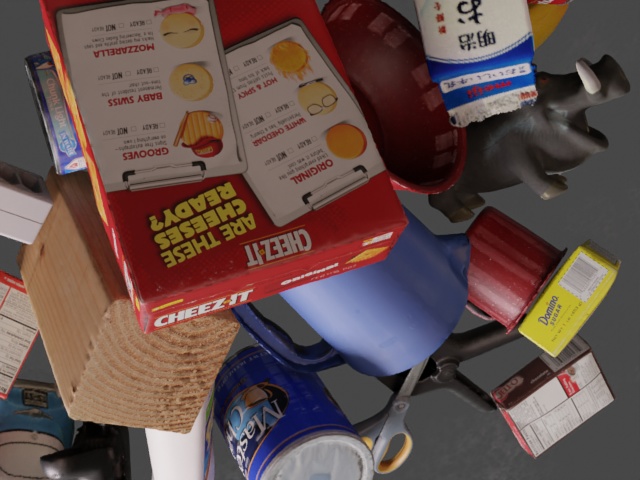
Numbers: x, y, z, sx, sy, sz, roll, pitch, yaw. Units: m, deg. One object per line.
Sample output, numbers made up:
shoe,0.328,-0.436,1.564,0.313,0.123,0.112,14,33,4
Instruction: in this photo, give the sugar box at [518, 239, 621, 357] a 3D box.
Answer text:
sugar box,0.231,0.048,0.977,0.048,0.176,0.093,37,101,10

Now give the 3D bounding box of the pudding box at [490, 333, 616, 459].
pudding box,0.244,0.163,1.115,0.113,0.039,0.090,-35,126,-2

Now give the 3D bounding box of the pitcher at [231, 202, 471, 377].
pitcher,-0.006,0.001,0.854,0.242,0.145,0.149,43,60,-33

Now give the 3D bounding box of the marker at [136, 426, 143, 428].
marker,-0.158,0.110,0.905,0.020,0.020,0.121,-12,122,-19

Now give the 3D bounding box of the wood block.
wood block,-0.143,0.035,0.753,0.090,0.206,0.091,14,110,-31

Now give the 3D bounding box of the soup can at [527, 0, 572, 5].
soup can,0.149,-0.220,0.832,0.102,0.069,0.068,-3,119,-23

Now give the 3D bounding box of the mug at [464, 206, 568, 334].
mug,0.157,0.030,0.960,0.093,0.081,0.117,-48,168,-34

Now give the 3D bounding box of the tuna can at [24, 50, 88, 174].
tuna can,-0.178,-0.089,0.741,0.033,0.086,0.086,-16,123,-14

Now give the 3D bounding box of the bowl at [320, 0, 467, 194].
bowl,0.038,-0.099,0.789,0.161,0.162,0.055,28,140,-35

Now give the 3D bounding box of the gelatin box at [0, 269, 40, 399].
gelatin box,-0.255,0.066,0.812,0.073,0.030,0.089,31,80,-35

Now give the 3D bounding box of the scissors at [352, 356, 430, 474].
scissors,0.056,0.162,1.012,0.096,0.016,0.202,-9,135,-12

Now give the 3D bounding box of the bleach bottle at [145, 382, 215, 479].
bleach bottle,-0.118,0.154,0.913,0.068,0.102,0.251,2,128,-1

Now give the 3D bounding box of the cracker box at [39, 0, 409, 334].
cracker box,-0.064,-0.069,0.657,0.164,0.214,0.072,-17,162,-14

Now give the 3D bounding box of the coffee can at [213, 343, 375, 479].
coffee can,-0.028,0.168,0.924,0.102,0.140,0.103,-12,122,-20

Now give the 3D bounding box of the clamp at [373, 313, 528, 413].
clamp,0.120,0.126,1.035,0.171,0.039,0.120,-2,119,-16

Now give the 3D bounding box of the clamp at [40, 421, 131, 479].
clamp,-0.183,0.172,0.864,0.036,0.164,0.210,3,129,3

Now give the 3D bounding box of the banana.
banana,0.117,-0.159,0.871,0.197,0.037,0.070,-11,123,-19
